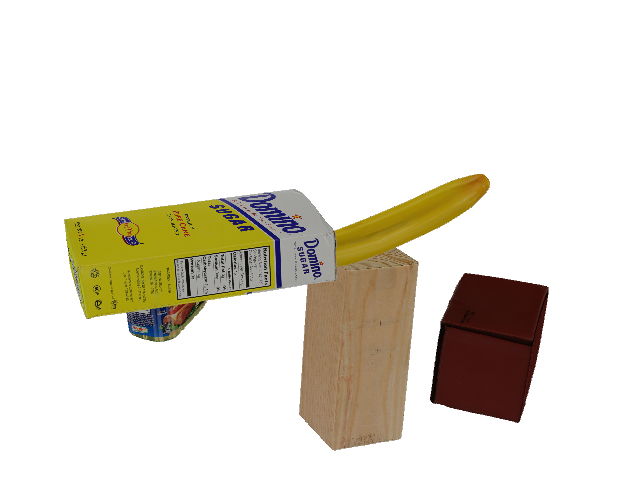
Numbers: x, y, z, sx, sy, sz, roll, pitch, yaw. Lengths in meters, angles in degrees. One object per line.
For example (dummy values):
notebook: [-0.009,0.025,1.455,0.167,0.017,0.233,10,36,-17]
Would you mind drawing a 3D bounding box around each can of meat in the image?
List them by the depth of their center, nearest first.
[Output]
can of meat: [-0.152,0.039,1.047,0.057,0.084,0.102,8,27,19]

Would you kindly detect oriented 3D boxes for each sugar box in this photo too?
sugar box: [-0.085,0.006,0.749,0.176,0.048,0.093,-11,25,-15]

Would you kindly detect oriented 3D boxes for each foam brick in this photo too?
foam brick: [0.098,0.059,0.613,0.053,0.051,0.078,11,23,15]

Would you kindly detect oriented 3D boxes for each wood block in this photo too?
wood block: [0.040,0.111,1.163,0.090,0.206,0.091,-5,20,-25]

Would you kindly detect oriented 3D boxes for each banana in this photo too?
banana: [0.066,-0.012,0.987,0.198,0.037,0.069,-22,-3,10]
